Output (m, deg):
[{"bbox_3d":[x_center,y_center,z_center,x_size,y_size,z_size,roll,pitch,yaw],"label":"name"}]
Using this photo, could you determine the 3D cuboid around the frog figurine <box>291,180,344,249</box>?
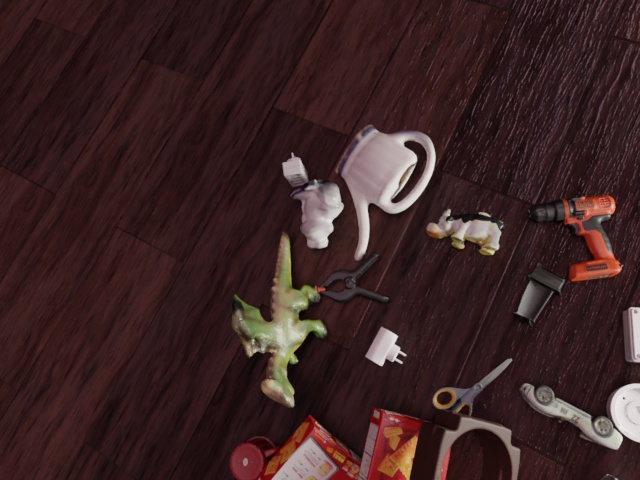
[{"bbox_3d":[0.004,-0.064,1.278,0.136,0.124,0.160,-24,86,40],"label":"frog figurine"}]

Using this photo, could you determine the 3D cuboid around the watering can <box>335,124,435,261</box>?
[{"bbox_3d":[0.129,-0.139,1.280,0.226,0.103,0.347,39,94,22],"label":"watering can"}]

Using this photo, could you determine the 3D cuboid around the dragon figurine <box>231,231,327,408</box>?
[{"bbox_3d":[-0.106,0.162,1.155,0.121,0.241,0.416,-24,71,26],"label":"dragon figurine"}]
